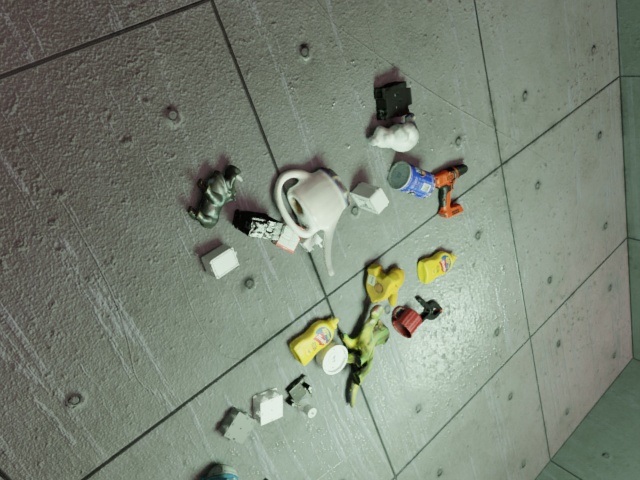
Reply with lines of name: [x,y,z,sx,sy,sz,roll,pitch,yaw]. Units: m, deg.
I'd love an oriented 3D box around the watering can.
watering can: [0.005,-0.080,1.599,0.227,0.103,0.345,-38,101,-21]

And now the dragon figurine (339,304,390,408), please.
dragon figurine: [0.186,0.409,1.899,0.246,0.123,0.401,-26,129,-37]

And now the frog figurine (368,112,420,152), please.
frog figurine: [0.248,-0.339,1.719,0.161,0.137,0.121,-34,104,-26]
